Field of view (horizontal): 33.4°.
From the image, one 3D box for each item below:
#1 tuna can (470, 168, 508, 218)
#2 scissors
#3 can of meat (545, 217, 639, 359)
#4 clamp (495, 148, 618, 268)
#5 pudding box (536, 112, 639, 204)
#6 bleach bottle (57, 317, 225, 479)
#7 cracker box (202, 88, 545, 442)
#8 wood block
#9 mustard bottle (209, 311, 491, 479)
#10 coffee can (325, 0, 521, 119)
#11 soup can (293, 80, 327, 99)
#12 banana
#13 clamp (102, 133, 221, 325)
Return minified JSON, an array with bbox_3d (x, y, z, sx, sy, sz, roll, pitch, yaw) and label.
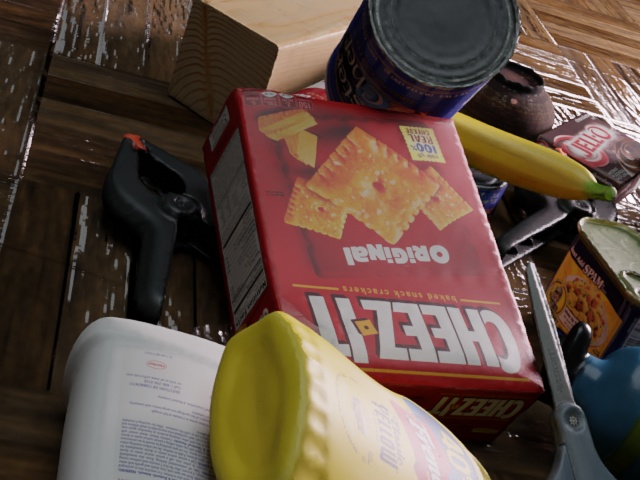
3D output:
[{"bbox_3d":[0.114,-0.054,0.896,0.086,0.034,0.086,16,31,-10],"label":"tuna can"},{"bbox_3d":[0.123,0.112,0.578,0.096,0.016,0.202,-15,72,-28],"label":"scissors"},{"bbox_3d":[0.200,0.048,0.740,0.057,0.084,0.102,8,33,-23],"label":"can of meat"},{"bbox_3d":[0.202,-0.017,0.889,0.164,0.036,0.210,15,34,-15],"label":"clamp"},{"bbox_3d":[0.263,-0.077,1.022,0.090,0.039,0.113,35,33,22],"label":"pudding box"},{"bbox_3d":[-0.072,0.141,0.442,0.102,0.068,0.251,16,33,-14],"label":"bleach bottle"},{"bbox_3d":[0.027,0.011,0.651,0.164,0.072,0.214,6,50,-25],"label":"cracker box"},{"bbox_3d":[-0.025,-0.163,0.925,0.090,0.091,0.205,33,33,19],"label":"wood block"},{"bbox_3d":[0.032,0.115,0.505,0.191,0.058,0.096,38,30,-36],"label":"mustard bottle"},{"bbox_3d":[0.067,-0.131,0.747,0.102,0.140,0.103,2,78,-11],"label":"coffee can"},{"bbox_3d":[-0.002,-0.088,0.844,0.068,0.069,0.102,31,31,15],"label":"soup can"},{"bbox_3d":[0.139,-0.074,0.853,0.198,0.037,0.069,21,-10,5],"label":"banana"},{"bbox_3d":[-0.082,-0.007,0.695,0.120,0.039,0.171,7,40,-35],"label":"clamp"}]
